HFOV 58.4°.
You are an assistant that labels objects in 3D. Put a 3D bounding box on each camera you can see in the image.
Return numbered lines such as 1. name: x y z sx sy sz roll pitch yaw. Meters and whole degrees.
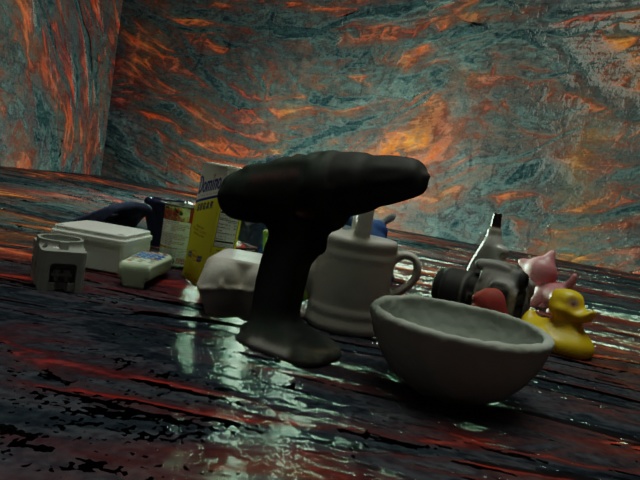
1. camera: 0.257 0.077 0.908 0.136 0.101 0.144 13 7 32

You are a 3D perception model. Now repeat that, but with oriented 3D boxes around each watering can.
1. watering can: 0.038 0.012 0.710 0.173 0.194 0.100 7 6 -19

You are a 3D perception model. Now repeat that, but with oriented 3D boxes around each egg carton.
1. egg carton: -0.091 0.054 0.713 0.107 0.069 0.150 9 6 0

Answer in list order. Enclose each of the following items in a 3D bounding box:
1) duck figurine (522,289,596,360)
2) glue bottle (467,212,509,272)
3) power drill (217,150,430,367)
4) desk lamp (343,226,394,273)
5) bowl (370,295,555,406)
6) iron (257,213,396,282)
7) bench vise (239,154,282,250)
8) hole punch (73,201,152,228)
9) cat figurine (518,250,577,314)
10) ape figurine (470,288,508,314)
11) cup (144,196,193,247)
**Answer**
1. duck figurine: 0.330 0.108 0.789 0.078 0.086 0.104 5 7 -39
2. glue bottle: 0.305 0.036 1.029 0.077 0.173 0.037 14 7 39
3. power drill: -0.011 0.011 0.570 0.228 0.208 0.076 13 7 32
4. desk lamp: 0.071 -0.042 1.207 0.203 0.213 0.118 10 6 8
5. bowl: 0.123 0.106 0.527 0.167 0.075 0.167 9 6 -1
6. iron: 0.009 0.004 1.017 0.258 0.141 0.119 10 6 4
7. bench vise: -0.106 -0.074 1.201 0.121 0.220 0.207 8 6 -10
8. hole punch: -0.353 -0.027 0.971 0.100 0.091 0.109 12 6 20
9. cat figurine: 0.446 0.079 1.118 0.067 0.118 0.127 6 6 -28
10. ape figurine: 0.179 0.097 0.624 0.075 0.092 0.078 14 7 39
11. cup: -0.291 -0.032 1.109 0.091 0.095 0.118 11 6 13
